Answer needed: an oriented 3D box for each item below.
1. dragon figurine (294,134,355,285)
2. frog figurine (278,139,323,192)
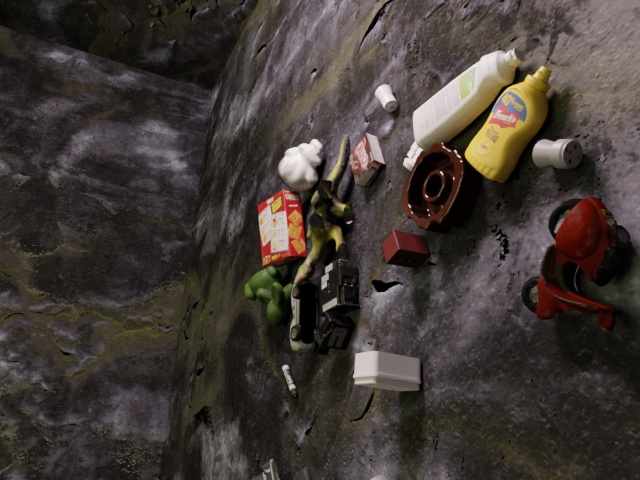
[{"bbox_3d":[0.004,-0.072,1.433,0.240,0.122,0.416,149,138,-67],"label":"dragon figurine"},{"bbox_3d":[-0.049,-0.231,1.598,0.157,0.124,0.138,-39,77,41],"label":"frog figurine"}]
